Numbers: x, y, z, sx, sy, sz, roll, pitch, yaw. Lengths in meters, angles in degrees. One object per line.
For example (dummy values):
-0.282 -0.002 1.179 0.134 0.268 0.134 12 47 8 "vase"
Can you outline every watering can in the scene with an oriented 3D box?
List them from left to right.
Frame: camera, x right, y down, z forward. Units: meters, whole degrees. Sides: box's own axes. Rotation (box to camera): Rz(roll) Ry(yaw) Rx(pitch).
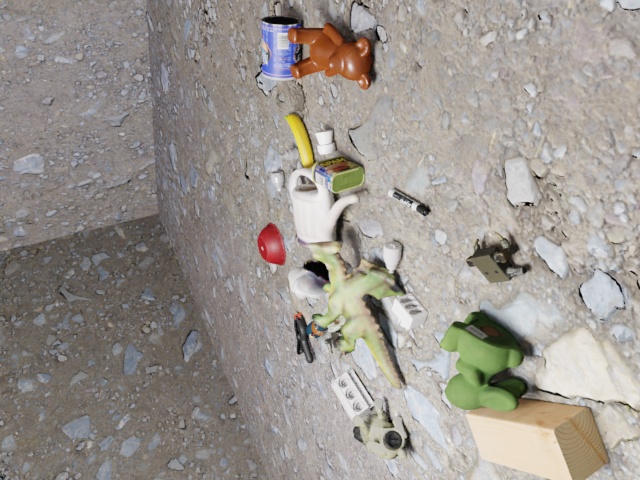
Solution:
0.004 -0.068 1.360 0.351 0.105 0.220 32 -47 55 "watering can"

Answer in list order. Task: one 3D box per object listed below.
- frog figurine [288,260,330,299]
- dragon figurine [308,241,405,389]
-0.034 0.124 1.502 0.122 0.140 0.156 44 -49 -2 "frog figurine"
0.113 0.163 1.260 0.412 0.124 0.238 45 -46 9 "dragon figurine"
